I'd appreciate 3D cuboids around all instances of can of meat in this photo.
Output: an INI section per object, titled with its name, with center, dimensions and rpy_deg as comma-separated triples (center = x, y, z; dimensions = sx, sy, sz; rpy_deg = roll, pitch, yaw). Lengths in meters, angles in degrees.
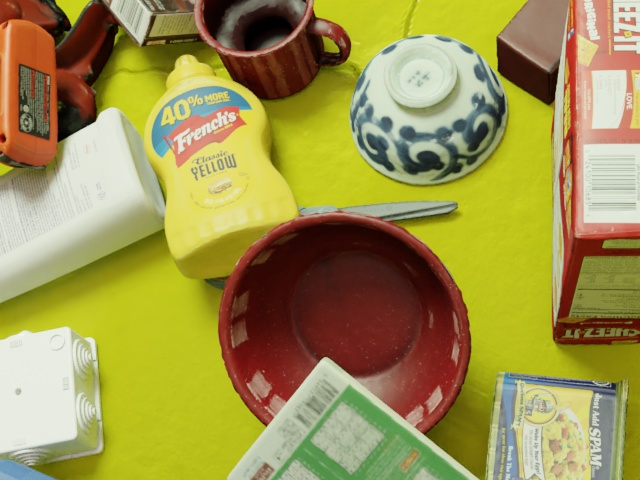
[can of meat]
center = 0.153, 0.138, 0.689
dimensions = 0.084, 0.057, 0.102
rpy_deg = 4, 70, 15

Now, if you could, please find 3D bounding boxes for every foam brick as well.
[foam brick]
center = 0.175, -0.152, 0.799
dimensions = 0.051, 0.053, 0.078
rpy_deg = 37, 79, 21

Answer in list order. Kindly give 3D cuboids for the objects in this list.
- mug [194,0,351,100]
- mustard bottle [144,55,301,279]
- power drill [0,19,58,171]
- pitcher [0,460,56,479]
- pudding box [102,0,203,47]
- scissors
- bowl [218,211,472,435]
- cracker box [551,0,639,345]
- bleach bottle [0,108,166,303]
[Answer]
[mug]
center = -0.031, -0.160, 0.828
dimensions = 0.117, 0.081, 0.093
rpy_deg = 12, 72, 16
[mustard bottle]
center = -0.081, -0.067, 0.803
dimensions = 0.096, 0.058, 0.192
rpy_deg = -19, 57, 0
[power drill]
center = -0.288, -0.112, 0.810
dimensions = 0.188, 0.057, 0.184
rpy_deg = -7, 83, 26
[pitcher]
center = -0.128, 0.227, 0.683
dimensions = 0.243, 0.149, 0.145
rpy_deg = 20, 89, 21
[pudding box]
center = -0.134, -0.208, 0.866
dimensions = 0.089, 0.039, 0.113
rpy_deg = -16, 60, -42
[scissors]
center = -0.005, 0.001, 0.795
dimensions = 0.202, 0.016, 0.096
rpy_deg = 9, 69, 16
[bowl]
center = 0.019, 0.056, 0.690
dimensions = 0.162, 0.055, 0.162
rpy_deg = 3, 102, 12
[cracker box]
center = 0.184, -0.040, 0.666
dimensions = 0.072, 0.213, 0.164
rpy_deg = 1, 70, 10
[bleach bottle]
center = -0.247, -0.004, 0.823
dimensions = 0.251, 0.068, 0.102
rpy_deg = -25, 59, 5
